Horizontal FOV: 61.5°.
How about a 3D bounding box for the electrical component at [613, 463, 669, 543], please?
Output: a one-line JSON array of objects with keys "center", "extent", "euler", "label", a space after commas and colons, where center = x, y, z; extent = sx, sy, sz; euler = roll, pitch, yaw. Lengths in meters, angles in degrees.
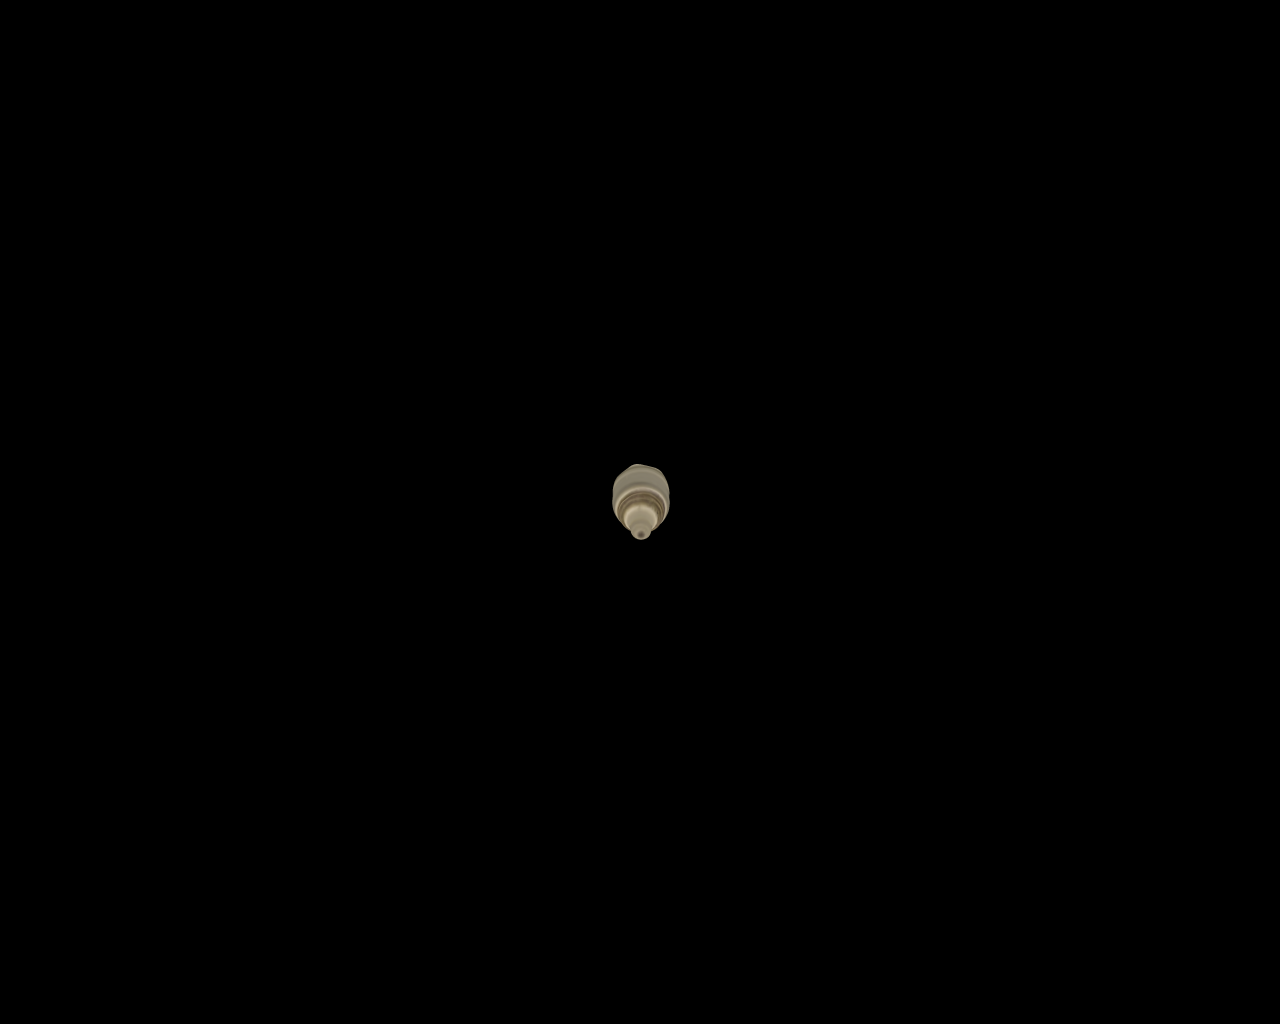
[{"center": [0.001, -0.003, 0.650], "extent": [0.035, 0.035, 0.061], "euler": [0, 32, 0], "label": "electrical component"}]
